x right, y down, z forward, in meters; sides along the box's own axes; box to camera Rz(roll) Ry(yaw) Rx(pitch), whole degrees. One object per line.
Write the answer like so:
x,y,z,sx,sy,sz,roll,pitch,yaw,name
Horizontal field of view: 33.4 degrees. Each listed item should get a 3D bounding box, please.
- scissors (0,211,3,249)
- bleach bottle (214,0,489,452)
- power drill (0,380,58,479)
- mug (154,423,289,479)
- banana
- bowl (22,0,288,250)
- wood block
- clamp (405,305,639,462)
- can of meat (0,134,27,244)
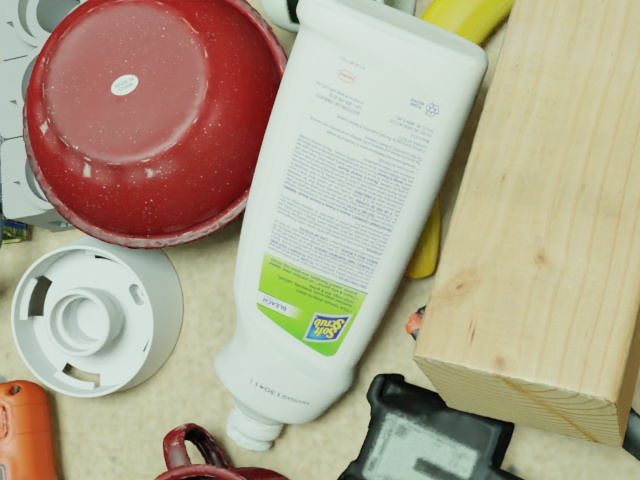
-0.220,0.056,0.631,0.096,0.016,0.202,-18,79,13,scissors
-0.004,0.001,0.567,0.102,0.068,0.251,24,111,3,bleach bottle
-0.240,0.188,0.653,0.188,0.057,0.184,-11,78,15,power drill
-0.054,0.155,0.580,0.093,0.081,0.117,-29,74,12,mug
0.070,-0.079,0.597,0.070,0.037,0.198,26,91,21,banana
-0.097,-0.079,0.582,0.162,0.055,0.162,-2,79,10,bowl
0.122,-0.018,0.515,0.090,0.090,0.206,11,71,22,wood block
0.134,0.048,0.557,0.172,0.039,0.120,17,77,20,clamp
-0.237,-0.039,0.686,0.102,0.057,0.084,-5,83,18,can of meat
